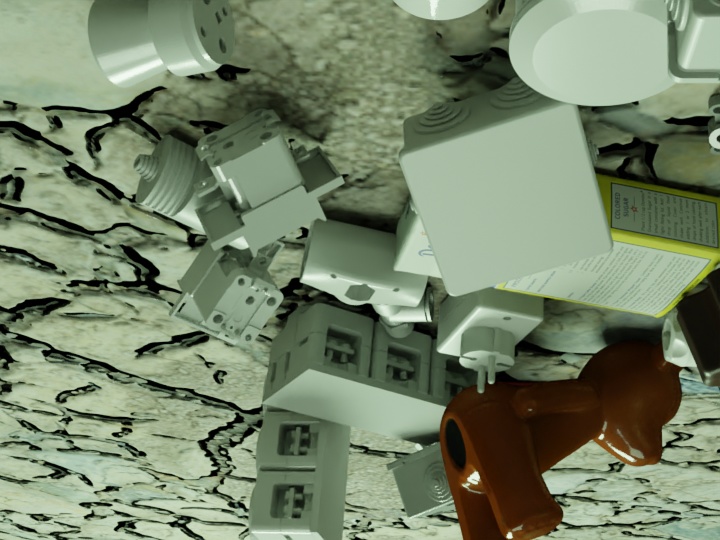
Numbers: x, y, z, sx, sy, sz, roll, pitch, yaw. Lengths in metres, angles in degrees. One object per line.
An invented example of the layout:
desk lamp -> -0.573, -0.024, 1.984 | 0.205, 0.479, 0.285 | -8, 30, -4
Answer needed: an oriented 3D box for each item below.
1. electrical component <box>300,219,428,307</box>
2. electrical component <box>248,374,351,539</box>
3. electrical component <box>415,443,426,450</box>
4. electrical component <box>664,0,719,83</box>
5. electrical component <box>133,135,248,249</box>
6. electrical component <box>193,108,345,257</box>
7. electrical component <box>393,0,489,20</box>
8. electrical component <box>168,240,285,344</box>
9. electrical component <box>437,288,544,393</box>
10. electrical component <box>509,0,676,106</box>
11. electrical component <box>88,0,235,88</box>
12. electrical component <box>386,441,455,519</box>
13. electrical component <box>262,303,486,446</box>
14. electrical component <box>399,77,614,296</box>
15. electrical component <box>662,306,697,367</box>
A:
electrical component -> 0.000, 0.000, 0.705 | 0.077, 0.043, 0.079 | 12, 161, -7
electrical component -> -0.049, 0.155, 0.894 | 0.062, 0.150, 0.089 | -2, 151, 12
electrical component -> 0.067, 0.133, 0.942 | 0.040, 0.046, 0.040 | 5, 152, 2
electrical component -> 0.160, -0.118, 0.391 | 0.100, 0.099, 0.048 | 1, 165, 9
electrical component -> -0.096, -0.047, 0.634 | 0.081, 0.043, 0.043 | 26, 147, -32
electrical component -> -0.055, -0.050, 0.593 | 0.081, 0.042, 0.063 | -28, 128, -5
electrical component -> 0.032, -0.134, 0.432 | 0.055, 0.055, 0.047 | 2, 156, 7
electrical component -> -0.084, 0.012, 0.708 | 0.042, 0.063, 0.081 | 27, 105, -34
electrical component -> 0.088, 0.046, 0.741 | 0.047, 0.075, 0.083 | 12, 152, -12
electrical component -> 0.105, -0.111, 0.464 | 0.080, 0.051, 0.080 | 5, 152, 2
electrical component -> -0.093, -0.112, 0.508 | 0.055, 0.045, 0.045 | -6, 150, 21
electrical component -> 0.085, 0.164, 0.876 | 0.100, 0.048, 0.100 | -29, 160, 29
electrical component -> 0.013, 0.080, 0.835 | 0.150, 0.061, 0.089 | 18, 150, -22
electrical component -> 0.074, -0.045, 0.550 | 0.100, 0.048, 0.099 | -16, 120, 10
electrical component -> 0.244, 0.046, 0.745 | 0.062, 0.043, 0.043 | 3, 152, 2
